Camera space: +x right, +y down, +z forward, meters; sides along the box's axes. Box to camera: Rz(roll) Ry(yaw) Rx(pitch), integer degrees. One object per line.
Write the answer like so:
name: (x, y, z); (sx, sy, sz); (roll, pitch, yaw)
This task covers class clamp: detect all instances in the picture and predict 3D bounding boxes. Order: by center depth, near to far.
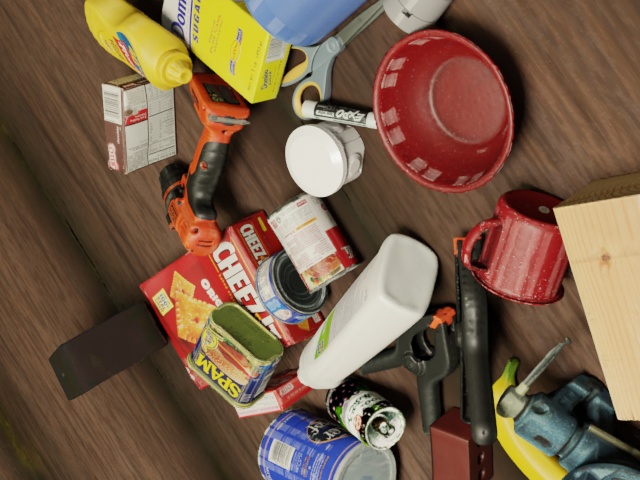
clamp: (0.156, 0.102, 1.080); (0.036, 0.164, 0.210); (-3, 94, 2)
clamp: (0.103, 0.131, 1.199); (0.120, 0.039, 0.172); (30, 130, 22)

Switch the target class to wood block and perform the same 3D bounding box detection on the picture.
wood block: (0.295, 0.049, 0.953); (0.091, 0.090, 0.206); (-10, 103, 45)

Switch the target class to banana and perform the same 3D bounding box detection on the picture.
banana: (0.233, 0.223, 1.126); (0.198, 0.037, 0.070); (55, 135, 7)

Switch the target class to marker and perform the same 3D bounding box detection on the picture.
marker: (0.037, -0.131, 1.136); (0.121, 0.020, 0.020); (13, 118, 28)

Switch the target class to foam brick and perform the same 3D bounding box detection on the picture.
foam brick: (0.158, 0.235, 1.189); (0.051, 0.052, 0.078); (12, 118, 38)

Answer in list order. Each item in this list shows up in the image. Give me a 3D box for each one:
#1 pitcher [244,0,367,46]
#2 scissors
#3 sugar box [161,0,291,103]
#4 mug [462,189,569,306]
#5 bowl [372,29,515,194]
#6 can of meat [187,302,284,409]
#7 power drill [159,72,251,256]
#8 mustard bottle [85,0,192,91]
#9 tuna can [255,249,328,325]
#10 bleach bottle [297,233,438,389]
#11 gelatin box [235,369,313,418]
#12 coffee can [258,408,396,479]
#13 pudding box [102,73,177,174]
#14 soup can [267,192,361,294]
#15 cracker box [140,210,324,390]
pitcher: (0.026, -0.300, 1.015); (0.145, 0.149, 0.243); (47, 138, -6)
scissors: (0.019, -0.188, 1.139); (0.202, 0.016, 0.096); (-11, 104, 44)
sugar box: (-0.107, -0.239, 1.193); (0.176, 0.048, 0.093); (40, 131, 27)
mug: (0.188, 0.004, 1.014); (0.093, 0.117, 0.081); (-121, 38, -55)
bowl: (0.130, -0.130, 1.039); (0.162, 0.055, 0.162); (19, 121, 35)
can of meat: (-0.099, 0.136, 1.270); (0.102, 0.057, 0.084); (39, 129, 15)
power drill: (-0.142, -0.099, 1.268); (0.184, 0.057, 0.188); (-124, 43, -52)
mustard bottle: (-0.202, -0.224, 1.244); (0.192, 0.058, 0.096); (38, 163, 43)
tuna can: (-0.032, 0.053, 1.249); (0.034, 0.085, 0.086); (-33, 87, 43)
bleach bottle: (0.040, 0.097, 1.210); (0.068, 0.102, 0.251); (27, 141, -11)
gelatin box: (-0.056, 0.191, 1.343); (0.089, 0.073, 0.030); (-20, 96, 45)
coffee can: (0.008, 0.272, 1.291); (0.141, 0.102, 0.103); (14, 119, 46)
pudding box: (-0.221, -0.147, 1.320); (0.039, 0.089, 0.113); (20, 121, 32)
soup can: (-0.008, 0.001, 1.215); (0.069, 0.068, 0.102); (-35, 85, 45)
cracker box: (-0.115, 0.081, 1.345); (0.214, 0.071, 0.164); (-30, 89, 44)
